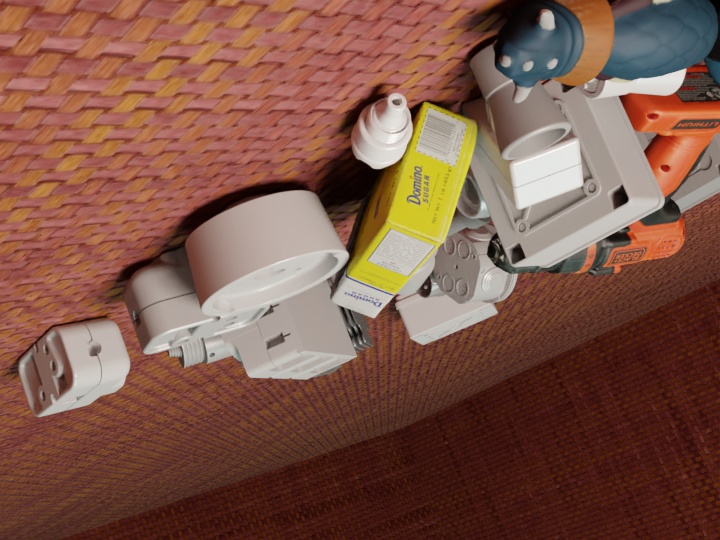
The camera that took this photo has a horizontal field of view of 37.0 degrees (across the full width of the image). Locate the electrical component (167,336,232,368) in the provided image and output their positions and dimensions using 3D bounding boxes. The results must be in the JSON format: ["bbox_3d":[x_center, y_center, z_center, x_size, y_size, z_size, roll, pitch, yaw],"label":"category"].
[{"bbox_3d":[-0.142,0.065,1.009,0.081,0.043,0.043,-17,167,-21],"label":"electrical component"}]

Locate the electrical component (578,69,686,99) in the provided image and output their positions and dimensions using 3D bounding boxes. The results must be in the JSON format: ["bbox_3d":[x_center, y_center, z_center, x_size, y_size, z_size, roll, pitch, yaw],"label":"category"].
[{"bbox_3d":[0.177,-0.134,0.716,0.065,0.044,0.044,-12,165,-22],"label":"electrical component"}]

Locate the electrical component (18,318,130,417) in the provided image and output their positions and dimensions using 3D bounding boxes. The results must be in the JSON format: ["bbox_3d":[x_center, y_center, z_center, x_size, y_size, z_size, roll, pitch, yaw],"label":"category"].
[{"bbox_3d":[-0.233,0.079,0.889,0.059,0.053,0.095,-11,163,-42],"label":"electrical component"}]

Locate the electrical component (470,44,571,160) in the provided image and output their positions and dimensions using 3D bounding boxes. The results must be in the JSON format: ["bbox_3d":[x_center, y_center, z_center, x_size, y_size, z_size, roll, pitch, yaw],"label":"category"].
[{"bbox_3d":[0.092,-0.104,0.637,0.044,0.065,0.044,-21,168,-5],"label":"electrical component"}]

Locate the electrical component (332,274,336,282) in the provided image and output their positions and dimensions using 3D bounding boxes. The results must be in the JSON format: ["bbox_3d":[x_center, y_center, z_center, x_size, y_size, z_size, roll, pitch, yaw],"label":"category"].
[{"bbox_3d":[0.000,0.000,0.990,0.046,0.040,0.040,-11,165,-18],"label":"electrical component"}]

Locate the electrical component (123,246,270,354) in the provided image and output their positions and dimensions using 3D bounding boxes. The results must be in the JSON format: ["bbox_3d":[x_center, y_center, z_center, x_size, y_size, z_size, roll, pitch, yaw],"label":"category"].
[{"bbox_3d":[-0.124,0.018,0.802,0.095,0.059,0.054,-15,166,-28],"label":"electrical component"}]

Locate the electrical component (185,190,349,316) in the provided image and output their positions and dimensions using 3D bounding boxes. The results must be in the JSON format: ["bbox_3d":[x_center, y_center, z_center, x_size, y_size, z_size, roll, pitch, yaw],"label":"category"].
[{"bbox_3d":[-0.068,-0.017,0.744,0.108,0.060,0.108,-21,168,-5],"label":"electrical component"}]

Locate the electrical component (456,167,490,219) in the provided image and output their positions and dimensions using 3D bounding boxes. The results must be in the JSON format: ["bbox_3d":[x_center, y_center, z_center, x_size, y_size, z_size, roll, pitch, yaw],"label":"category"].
[{"bbox_3d":[0.105,-0.070,0.855,0.055,0.048,0.066,-25,170,-25],"label":"electrical component"}]

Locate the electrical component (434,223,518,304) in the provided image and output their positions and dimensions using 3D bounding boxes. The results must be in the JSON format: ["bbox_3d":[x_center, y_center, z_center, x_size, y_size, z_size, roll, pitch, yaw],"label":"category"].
[{"bbox_3d":[0.115,-0.005,1.072,0.051,0.080,0.080,-7,161,-34],"label":"electrical component"}]

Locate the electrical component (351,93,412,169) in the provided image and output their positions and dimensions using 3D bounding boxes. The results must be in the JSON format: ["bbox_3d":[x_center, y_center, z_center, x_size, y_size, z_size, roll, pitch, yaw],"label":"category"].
[{"bbox_3d":[0.016,-0.087,0.651,0.035,0.035,0.061,-18,165,-17],"label":"electrical component"}]

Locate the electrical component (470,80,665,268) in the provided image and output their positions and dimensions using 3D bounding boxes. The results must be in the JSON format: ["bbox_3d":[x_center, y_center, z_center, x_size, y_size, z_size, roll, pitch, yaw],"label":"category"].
[{"bbox_3d":[0.143,-0.071,0.767,0.109,0.108,0.056,-31,162,37],"label":"electrical component"}]

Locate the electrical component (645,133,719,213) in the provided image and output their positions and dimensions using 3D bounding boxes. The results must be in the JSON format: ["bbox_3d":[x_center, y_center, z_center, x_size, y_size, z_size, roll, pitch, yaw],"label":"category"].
[{"bbox_3d":[0.290,-0.098,0.977,0.057,0.078,0.113,-7,161,-42],"label":"electrical component"}]

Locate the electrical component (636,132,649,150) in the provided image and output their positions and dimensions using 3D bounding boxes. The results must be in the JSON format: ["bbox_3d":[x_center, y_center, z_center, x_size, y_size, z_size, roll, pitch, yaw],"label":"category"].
[{"bbox_3d":[0.205,-0.078,0.962,0.113,0.057,0.078,-32,164,38],"label":"electrical component"}]

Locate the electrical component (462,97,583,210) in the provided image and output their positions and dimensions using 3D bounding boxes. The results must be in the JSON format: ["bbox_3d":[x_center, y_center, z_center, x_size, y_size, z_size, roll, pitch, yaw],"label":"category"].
[{"bbox_3d":[0.101,-0.096,0.691,0.047,0.083,0.075,-21,129,-6],"label":"electrical component"}]

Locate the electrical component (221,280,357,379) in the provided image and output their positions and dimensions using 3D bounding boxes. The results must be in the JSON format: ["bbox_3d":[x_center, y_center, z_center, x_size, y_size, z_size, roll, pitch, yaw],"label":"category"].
[{"bbox_3d":[-0.067,0.046,0.948,0.062,0.089,0.150,-25,168,13],"label":"electrical component"}]

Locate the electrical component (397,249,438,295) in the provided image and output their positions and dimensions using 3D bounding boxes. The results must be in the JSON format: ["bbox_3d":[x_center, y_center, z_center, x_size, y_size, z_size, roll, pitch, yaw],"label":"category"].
[{"bbox_3d":[0.049,-0.007,1.029,0.043,0.043,0.081,-19,167,-14],"label":"electrical component"}]

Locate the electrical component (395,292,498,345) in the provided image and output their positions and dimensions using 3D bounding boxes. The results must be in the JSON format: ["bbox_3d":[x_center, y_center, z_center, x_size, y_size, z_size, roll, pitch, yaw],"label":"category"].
[{"bbox_3d":[0.108,0.045,1.326,0.109,0.056,0.109,-24,168,8],"label":"electrical component"}]

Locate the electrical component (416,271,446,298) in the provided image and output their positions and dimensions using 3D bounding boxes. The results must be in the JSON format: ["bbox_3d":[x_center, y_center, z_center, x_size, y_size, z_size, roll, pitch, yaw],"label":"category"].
[{"bbox_3d":[0.090,0.005,1.155,0.077,0.043,0.079,-16,167,-26],"label":"electrical component"}]
